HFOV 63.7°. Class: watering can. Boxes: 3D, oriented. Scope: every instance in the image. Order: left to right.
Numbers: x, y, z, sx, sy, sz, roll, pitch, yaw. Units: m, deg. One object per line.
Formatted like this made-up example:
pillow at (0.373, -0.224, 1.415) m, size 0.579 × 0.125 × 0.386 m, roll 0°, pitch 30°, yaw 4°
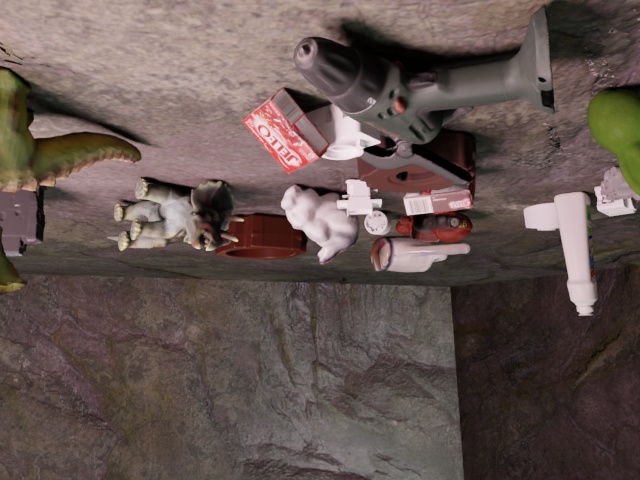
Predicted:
watering can at (0.279, 0.038, 1.525) m, size 0.224 × 0.105 × 0.344 m, roll 2°, pitch 170°, yaw -12°

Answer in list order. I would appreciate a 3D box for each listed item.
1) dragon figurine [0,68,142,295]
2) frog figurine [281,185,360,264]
dragon figurine at (-0.355, -0.057, 0.543) m, size 0.121 × 0.246 × 0.408 m, roll -15°, pitch 162°, yaw 32°
frog figurine at (0.003, -0.050, 0.998) m, size 0.122 × 0.140 × 0.157 m, roll -12°, pitch 121°, yaw 32°
